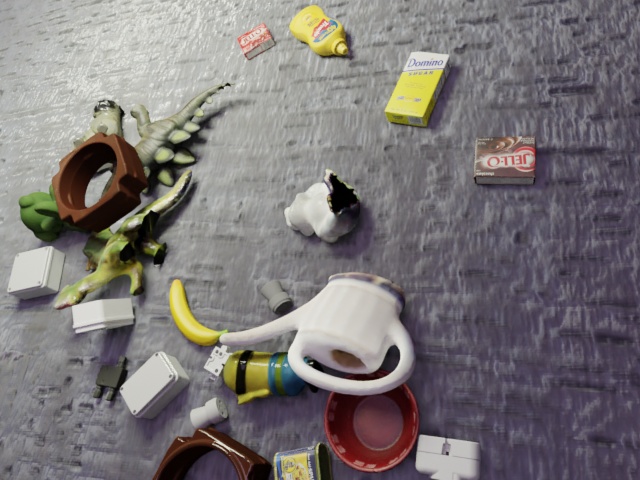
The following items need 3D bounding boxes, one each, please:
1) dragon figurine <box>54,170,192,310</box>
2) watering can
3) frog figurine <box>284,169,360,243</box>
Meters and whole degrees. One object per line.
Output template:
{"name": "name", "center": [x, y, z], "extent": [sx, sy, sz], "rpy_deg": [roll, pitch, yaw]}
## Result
{"name": "dragon figurine", "center": [-0.472, -0.006, 1.215], "extent": [0.243, 0.120, 0.419], "rpy_deg": [5, 55, 31]}
{"name": "watering can", "center": [0.009, 0.148, 0.910], "extent": [0.348, 0.101, 0.229], "rpy_deg": [11, 46, 25]}
{"name": "frog figurine", "center": [0.003, -0.054, 1.070], "extent": [0.157, 0.123, 0.140], "rpy_deg": [-41, 59, 41]}
